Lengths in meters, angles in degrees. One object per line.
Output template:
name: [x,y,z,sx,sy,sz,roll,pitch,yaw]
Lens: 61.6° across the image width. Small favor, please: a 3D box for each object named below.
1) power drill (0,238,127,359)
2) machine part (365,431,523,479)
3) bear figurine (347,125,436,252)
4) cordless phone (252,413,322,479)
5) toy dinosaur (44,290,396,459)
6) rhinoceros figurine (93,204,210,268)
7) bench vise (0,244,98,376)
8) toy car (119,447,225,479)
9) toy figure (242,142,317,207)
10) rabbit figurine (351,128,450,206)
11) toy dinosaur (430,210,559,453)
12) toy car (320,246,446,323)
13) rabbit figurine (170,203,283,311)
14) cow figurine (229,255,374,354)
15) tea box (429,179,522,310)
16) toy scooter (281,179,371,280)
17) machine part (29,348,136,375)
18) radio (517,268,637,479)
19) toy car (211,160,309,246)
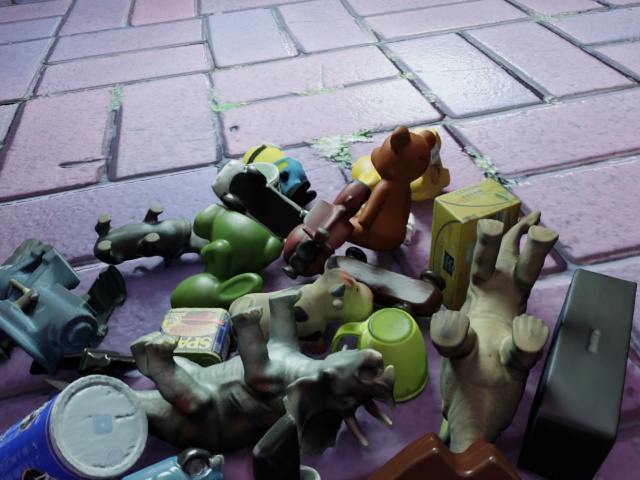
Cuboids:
power drill: [-0.410,0.076,0.816,0.207,0.085,0.232,4,42,5]
machine part: [0.105,0.277,0.429,0.201,0.087,0.201,-40,77,0]
bear figurine: [0.094,-0.085,0.833,0.132,0.195,0.120,22,22,37]
cordless phone: [-0.057,0.250,0.490,0.089,0.184,0.146,29,51,28]
toy dinosaur: [-0.106,0.180,0.621,0.405,0.192,0.131,-19,-2,11]
rhinoceros figurine: [-0.266,0.004,0.863,0.190,0.112,0.073,-7,56,-11]
bench vise: [-0.398,0.113,0.663,0.224,0.128,0.240,27,60,25]
toy car: [-0.166,0.283,0.540,0.162,0.109,0.103,-14,66,-27]
toy figure: [-0.082,-0.124,1.014,0.089,0.082,0.180,-22,45,-22]
rabbit figurine: [0.129,-0.110,0.972,0.173,0.121,0.162,8,50,37]
toy dinosaur: [0.178,0.138,0.581,0.105,0.198,0.471,16,51,24]
toy car: [0.085,0.067,0.784,0.202,0.053,0.089,15,51,39]
rabbit figurine: [-0.140,0.057,0.807,0.159,0.121,0.170,26,67,24]
cow figurine: [-0.025,0.092,0.716,0.195,0.127,0.085,-10,43,-1]
tea box: [0.212,0.010,0.753,0.098,0.169,0.068,-18,43,-17]
toy scooter: [-0.002,-0.002,0.756,0.075,0.184,0.135,39,30,-1]
machine part: [-0.319,0.162,0.717,0.139,0.084,0.039,-3,83,17]
radio: [0.292,0.152,0.606,0.073,0.130,0.229,18,45,24]
toy car: [-0.079,-0.045,0.855,0.073,0.201,0.056,-55,21,-11]
